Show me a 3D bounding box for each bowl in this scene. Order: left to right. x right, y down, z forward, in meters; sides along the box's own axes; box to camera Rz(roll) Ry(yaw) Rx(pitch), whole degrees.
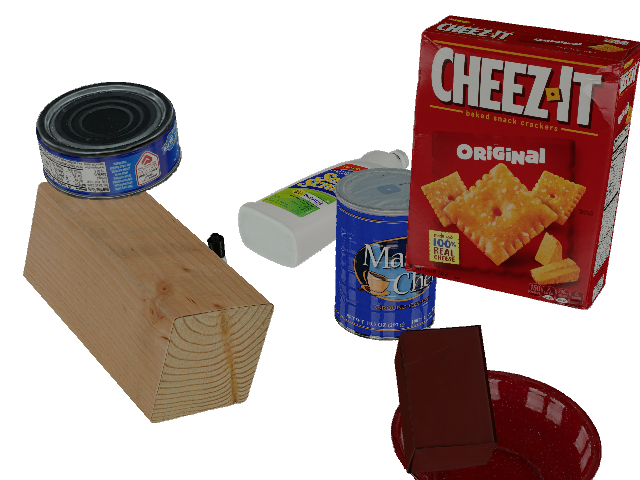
[{"bbox_3d":[0.135,0.172,0.840,0.162,0.055,0.162,0,32,0],"label":"bowl"}]

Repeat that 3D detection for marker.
[{"bbox_3d":[-0.112,0.045,1.212,0.020,0.121,0.020,-5,30,3],"label":"marker"}]

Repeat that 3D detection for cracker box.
[{"bbox_3d":[0.160,-0.063,0.874,0.164,0.214,0.072,13,28,23],"label":"cracker box"}]

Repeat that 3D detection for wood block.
[{"bbox_3d":[-0.139,0.037,0.826,0.090,0.091,0.206,-6,33,-42],"label":"wood block"}]

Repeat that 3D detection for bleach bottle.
[{"bbox_3d":[0.018,-0.057,1.351,0.103,0.068,0.250,25,43,34],"label":"bleach bottle"}]

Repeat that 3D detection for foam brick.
[{"bbox_3d":[0.076,0.098,0.661,0.051,0.078,0.053,-3,-27,-2],"label":"foam brick"}]

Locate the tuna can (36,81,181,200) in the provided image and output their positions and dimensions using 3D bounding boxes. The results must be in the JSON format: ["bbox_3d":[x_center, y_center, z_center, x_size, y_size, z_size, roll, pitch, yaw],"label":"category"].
[{"bbox_3d":[-0.130,-0.063,0.654,0.086,0.034,0.086,-1,38,1],"label":"tuna can"}]

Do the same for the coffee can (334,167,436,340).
[{"bbox_3d":[0.065,0.012,1.047,0.103,0.140,0.103,0,26,0],"label":"coffee can"}]
